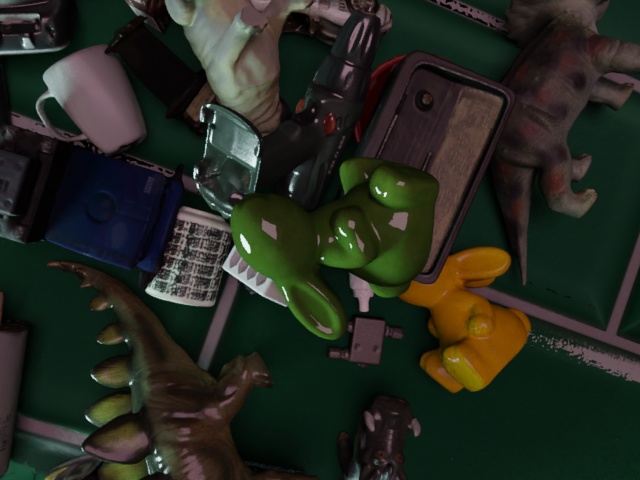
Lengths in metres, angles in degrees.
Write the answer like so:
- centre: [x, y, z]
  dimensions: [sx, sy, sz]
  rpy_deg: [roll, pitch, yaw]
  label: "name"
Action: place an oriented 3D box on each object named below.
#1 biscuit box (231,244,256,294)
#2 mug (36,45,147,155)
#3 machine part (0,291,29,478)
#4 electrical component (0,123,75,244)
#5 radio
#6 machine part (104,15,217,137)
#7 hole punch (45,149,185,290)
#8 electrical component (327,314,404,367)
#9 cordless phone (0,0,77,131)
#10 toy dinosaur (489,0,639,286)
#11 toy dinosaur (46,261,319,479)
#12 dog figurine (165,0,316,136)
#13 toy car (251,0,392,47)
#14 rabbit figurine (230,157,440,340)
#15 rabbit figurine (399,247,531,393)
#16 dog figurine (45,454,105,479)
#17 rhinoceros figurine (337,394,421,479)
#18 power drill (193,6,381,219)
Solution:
- centre: [-0.001, -0.002, 0.645]
  dimensions: [0.203, 0.059, 0.062]
  rpy_deg: [-21, 92, -6]
  label: "biscuit box"
- centre: [-0.254, -0.146, 0.603]
  dimensions: [0.109, 0.081, 0.107]
  rpy_deg: [-31, 101, -5]
  label: "mug"
- centre: [-0.374, 0.174, 0.593]
  dimensions: [0.079, 0.079, 0.243]
  rpy_deg: [8, 89, -7]
  label: "machine part"
- centre: [-0.307, -0.056, 0.569]
  dimensions: [0.058, 0.134, 0.114]
  rpy_deg: [15, 91, -7]
  label: "electrical component"
- centre: [0.103, -0.079, 0.590]
  dimensions: [0.131, 0.073, 0.229]
  rpy_deg: [24, 87, -6]
  label: "radio"
- centre: [-0.169, -0.187, 0.606]
  dimensions: [0.138, 0.039, 0.084]
  rpy_deg: [38, 76, -38]
  label: "machine part"
- centre: [-0.219, -0.031, 0.577]
  dimensions: [0.116, 0.092, 0.142]
  rpy_deg: [16, 85, 35]
  label: "hole punch"
- centre: [0.058, 0.127, 0.674]
  dimensions: [0.094, 0.021, 0.063]
  rpy_deg: [7, 90, -8]
  label: "electrical component"
- centre: [-0.346, -0.198, 0.600]
  dimensions: [0.147, 0.089, 0.184]
  rpy_deg: [-4, 103, -8]
  label: "cordless phone"
- centre: [0.272, -0.161, 0.655]
  dimensions: [0.192, 0.131, 0.404]
  rpy_deg: [27, 92, 5]
  label: "toy dinosaur"
- centre: [-0.144, 0.194, 0.575]
  dimensions: [0.198, 0.105, 0.471]
  rpy_deg: [-23, 68, -24]
  label: "toy dinosaur"
- centre: [-0.105, -0.199, 0.586]
  dimensions: [0.121, 0.190, 0.172]
  rpy_deg: [-31, 69, -33]
  label: "dog figurine"
- centre: [-0.014, -0.266, 0.632]
  dimensions: [0.202, 0.073, 0.056]
  rpy_deg: [9, 86, -7]
  label: "toy car"
- centre: [0.002, 0.000, 0.492]
  dimensions: [0.170, 0.121, 0.158]
  rpy_deg: [-2, 113, -18]
  label: "rabbit figurine"
- centre: [0.162, 0.074, 0.644]
  dimensions: [0.162, 0.121, 0.173]
  rpy_deg: [-43, 77, -7]
  label: "rabbit figurine"
- centre: [-0.284, 0.370, 0.597]
  dimensions: [0.192, 0.108, 0.219]
  rpy_deg: [-19, 98, -9]
  label: "dog figurine"
- centre: [0.060, 0.270, 0.633]
  dimensions: [0.073, 0.112, 0.190]
  rpy_deg: [13, 97, -5]
  label: "rhinoceros figurine"
- centre: [-0.029, -0.119, 0.551]
  dimensions: [0.086, 0.207, 0.231]
  rpy_deg: [31, 127, 15]
  label: "power drill"
